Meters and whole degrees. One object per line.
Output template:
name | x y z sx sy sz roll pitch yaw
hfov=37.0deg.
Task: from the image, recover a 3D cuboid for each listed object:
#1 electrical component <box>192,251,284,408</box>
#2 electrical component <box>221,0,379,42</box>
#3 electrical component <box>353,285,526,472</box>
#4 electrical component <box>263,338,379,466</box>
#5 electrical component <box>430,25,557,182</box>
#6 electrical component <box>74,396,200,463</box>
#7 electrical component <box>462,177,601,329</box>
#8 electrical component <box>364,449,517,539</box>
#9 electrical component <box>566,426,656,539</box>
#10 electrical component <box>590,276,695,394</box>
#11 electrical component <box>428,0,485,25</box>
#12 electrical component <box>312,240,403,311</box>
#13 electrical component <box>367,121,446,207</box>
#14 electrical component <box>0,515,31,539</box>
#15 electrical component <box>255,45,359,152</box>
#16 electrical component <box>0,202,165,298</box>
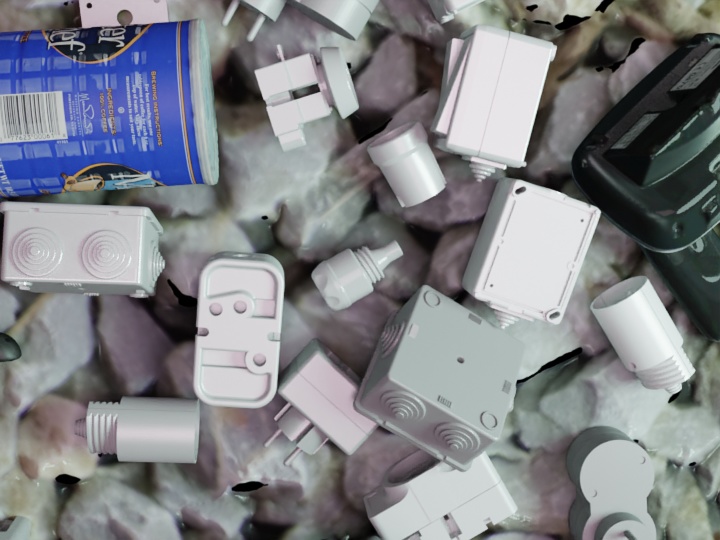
electrical component | -0.079 0.037 0.709 0.054 0.059 0.095 4 97 -5
electrical component | -0.061 -0.183 0.686 0.138 0.052 0.073 30 94 -7
electrical component | 0.055 0.069 0.705 0.100 0.048 0.099 31 49 -7
electrical component | -0.032 0.098 0.726 0.066 0.047 0.076 43 92 -8
electrical component | 0.081 -0.107 0.702 0.061 0.061 0.096 13 96 -6
electrical component | -0.150 0.106 0.720 0.081 0.043 0.043 2 97 -4
electrical component | 0.109 -0.008 0.716 0.062 0.061 0.096 19 95 -6
electrical component | 0.052 0.156 0.737 0.089 0.050 0.055 -30 98 -1
electrical component | 0.178 0.183 0.739 0.052 0.073 0.138 -5 97 -4
electrical component | 0.198 0.049 0.739 0.043 0.043 0.081 -32 98 0
electrical component | 0.084 -0.208 0.690 0.096 0.061 0.061 -25 98 -1
electrical component | 0.000 0.000 0.723 0.061 0.035 0.035 -30 98 -2
electrical component | 0.032 -0.070 0.715 0.040 0.040 0.046 -29 104 0
electrical component | -0.257 0.214 0.719 0.050 0.055 0.089 10 96 -5
electrical component | -0.033 -0.117 0.701 0.055 0.048 0.066 -17 97 5
electrical component | -0.173 -0.011 0.677 0.100 0.099 0.048 2 84 -5
